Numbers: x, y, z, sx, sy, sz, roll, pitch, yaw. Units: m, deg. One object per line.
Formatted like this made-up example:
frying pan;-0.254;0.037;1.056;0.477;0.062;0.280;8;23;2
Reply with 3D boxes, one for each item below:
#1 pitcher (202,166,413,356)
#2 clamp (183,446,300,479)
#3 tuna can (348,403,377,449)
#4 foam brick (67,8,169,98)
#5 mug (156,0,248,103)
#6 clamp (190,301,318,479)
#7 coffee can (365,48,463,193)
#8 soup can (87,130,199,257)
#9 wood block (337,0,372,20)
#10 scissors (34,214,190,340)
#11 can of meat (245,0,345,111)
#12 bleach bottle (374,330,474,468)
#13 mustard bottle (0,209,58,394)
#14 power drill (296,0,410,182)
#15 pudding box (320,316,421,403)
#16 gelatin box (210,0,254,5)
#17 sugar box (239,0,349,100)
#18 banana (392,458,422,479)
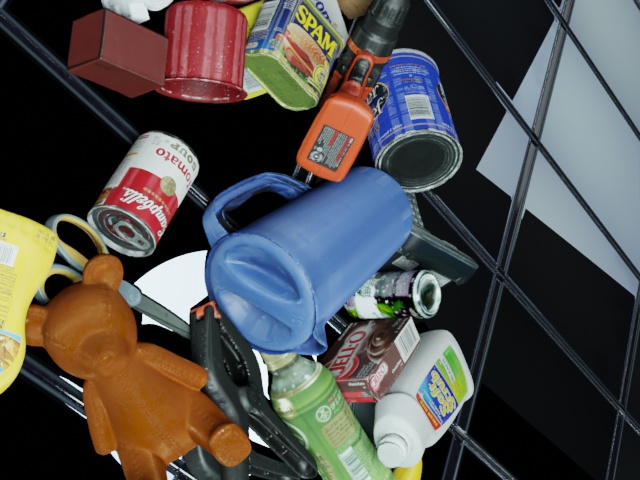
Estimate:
pitcher;-0.007;0.001;1.125;0.242;0.145;0.149;-37;130;-50
clamp;-0.087;0.231;1.040;0.171;0.039;0.120;47;34;-26
tuna can;0.048;0.199;1.211;0.085;0.034;0.086;13;73;-47
foam brick;-0.188;-0.174;0.997;0.078;0.053;0.051;20;68;-46
mug;-0.114;-0.183;1.059;0.117;0.093;0.081;67;27;-83
clamp;-0.072;0.161;1.040;0.164;0.036;0.210;5;64;-63
coffee can;0.103;-0.141;1.253;0.102;0.103;0.140;34;34;-40
soup can;-0.162;-0.044;0.991;0.068;0.069;0.102;50;48;-31
wood block;0.021;-0.371;1.250;0.206;0.090;0.090;45;51;-34
scissors;-0.189;0.061;0.978;0.201;0.016;0.096;53;50;-29
can of meat;-0.030;-0.197;1.111;0.102;0.058;0.084;43;58;-41
bleach bottle;0.112;0.191;1.203;0.102;0.068;0.250;68;23;-10
mustard bottle;-0.277;0.070;0.837;0.096;0.058;0.191;20;66;-22
power drill;0.038;-0.165;1.146;0.057;0.185;0.187;24;40;-3
pudding box;0.049;0.134;1.182;0.113;0.090;0.039;-46;118;-44
gelatin box;-0.109;-0.294;1.129;0.073;0.030;0.089;-16;93;-49
sugar box;-0.037;-0.228;1.188;0.175;0.048;0.093;-35;111;-45
banana;0.068;0.309;1.203;0.197;0.037;0.069;-52;136;-38
